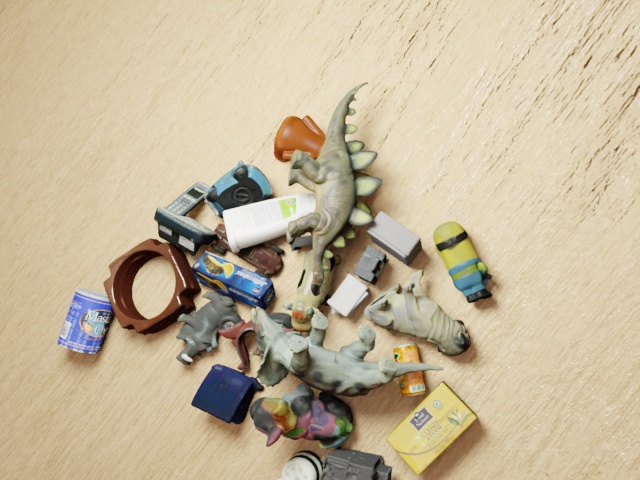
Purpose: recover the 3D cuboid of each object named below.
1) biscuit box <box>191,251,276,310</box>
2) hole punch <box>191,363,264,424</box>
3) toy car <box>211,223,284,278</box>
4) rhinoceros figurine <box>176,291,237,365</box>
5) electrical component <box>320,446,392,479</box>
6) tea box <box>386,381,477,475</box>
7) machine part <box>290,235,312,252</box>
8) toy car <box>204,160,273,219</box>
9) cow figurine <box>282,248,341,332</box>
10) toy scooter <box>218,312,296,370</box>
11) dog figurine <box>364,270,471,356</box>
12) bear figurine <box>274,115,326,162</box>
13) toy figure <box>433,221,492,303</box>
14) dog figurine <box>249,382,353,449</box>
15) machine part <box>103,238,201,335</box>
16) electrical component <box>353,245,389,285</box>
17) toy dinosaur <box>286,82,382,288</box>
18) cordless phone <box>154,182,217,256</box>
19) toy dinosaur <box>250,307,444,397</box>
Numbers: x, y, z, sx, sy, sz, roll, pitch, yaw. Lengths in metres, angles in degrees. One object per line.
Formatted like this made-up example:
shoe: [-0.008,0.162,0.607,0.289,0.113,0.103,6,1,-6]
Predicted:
biscuit box: [-0.204,0.097,1.269,0.203,0.062,0.059,20,53,21]
hole punch: [-0.217,0.351,1.227,0.142,0.092,0.115,18,80,20]
toy car: [-0.180,0.020,1.301,0.202,0.053,0.089,30,91,17]
rhinoceros figurine: [-0.277,0.209,1.282,0.112,0.073,0.190,39,89,7]
electrical component: [0.079,0.475,1.108,0.134,0.115,0.058,7,85,16]
tea box: [0.230,0.385,1.111,0.098,0.068,0.169,44,93,17]
machine part: [-0.003,-0.004,1.253,0.139,0.084,0.039,-10,101,21]
toy car: [-0.199,-0.127,1.312,0.162,0.109,0.103,-30,31,12]
cow figurine: [-0.017,0.111,1.200,0.086,0.127,0.195,12,80,19]
toy scooter: [-0.143,0.235,1.234,0.184,0.075,0.135,0,98,5]
dog figurine: [0.207,0.186,1.151,0.172,0.121,0.190,-34,90,40]
bear figurine: [-0.007,-0.219,1.286,0.196,0.132,0.120,24,87,0]
toy figure: [0.306,0.044,1.149,0.082,0.089,0.180,-20,72,3]
dog figurine: [-0.039,0.372,1.107,0.192,0.219,0.108,18,88,18]
machine part: [-0.413,0.115,1.325,0.201,0.087,0.201,-33,72,8]
electrical component: [0.111,0.055,1.182,0.048,0.119,0.075,27,90,18]
toy dinosaur: [0.029,-0.130,1.171,0.199,0.105,0.471,5,84,-10]
cordless phone: [-0.299,-0.064,1.319,0.147,0.088,0.184,27,48,11]
toy dinosaur: [0.030,0.260,1.111,0.405,0.192,0.131,21,45,-1]
